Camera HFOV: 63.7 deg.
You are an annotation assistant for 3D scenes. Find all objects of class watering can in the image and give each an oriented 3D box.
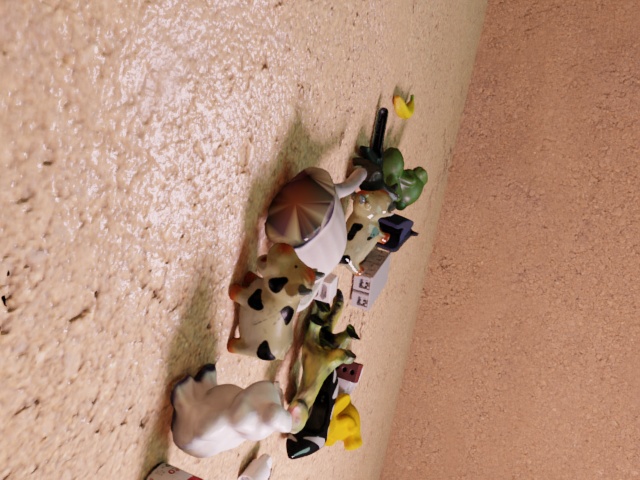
[{"bbox_3d":[0.003,-0.046,0.909,0.219,0.104,0.354,71,37,-56],"label":"watering can"}]

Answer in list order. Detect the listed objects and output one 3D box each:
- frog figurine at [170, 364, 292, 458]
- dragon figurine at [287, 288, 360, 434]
[{"bbox_3d":[-0.113,0.239,0.687,0.135,0.160,0.124,57,51,-65],"label":"frog figurine"},{"bbox_3d":[-0.017,0.266,1.116,0.240,0.122,0.414,-62,179,14],"label":"dragon figurine"}]
